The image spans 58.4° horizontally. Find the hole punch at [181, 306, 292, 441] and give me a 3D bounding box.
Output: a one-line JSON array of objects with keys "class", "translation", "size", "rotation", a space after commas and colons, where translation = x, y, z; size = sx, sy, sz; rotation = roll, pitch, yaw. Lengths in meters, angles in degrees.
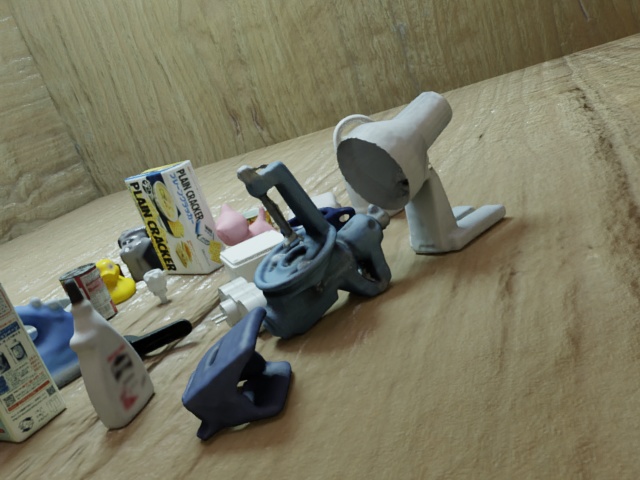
[{"class": "hole punch", "translation": [-0.091, 0.132, 0.584], "size": [0.101, 0.091, 0.108], "rotation": [-18, 16, 8]}]

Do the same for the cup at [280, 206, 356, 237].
[{"class": "cup", "translation": [0.008, 0.003, 0.881], "size": [0.117, 0.095, 0.091], "rotation": [-19, 16, 4]}]

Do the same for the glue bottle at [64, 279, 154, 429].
[{"class": "glue bottle", "translation": [-0.249, 0.123, 0.650], "size": [0.037, 0.173, 0.078], "rotation": [-15, 17, 16]}]

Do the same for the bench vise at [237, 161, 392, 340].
[{"class": "bench vise", "translation": [-0.014, -0.011, 0.727], "size": [0.121, 0.220, 0.208], "rotation": [-3, 23, 44]}]

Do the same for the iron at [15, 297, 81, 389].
[{"class": "iron", "translation": [-0.439, 0.156, 0.820], "size": [0.259, 0.141, 0.118], "rotation": [-28, 18, -25]}]

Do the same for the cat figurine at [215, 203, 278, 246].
[{"class": "cat figurine", "translation": [-0.146, -0.021, 1.097], "size": [0.128, 0.118, 0.067], "rotation": [-32, 20, -35]}]

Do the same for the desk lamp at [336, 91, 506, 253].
[{"class": "desk lamp", "translation": [0.142, -0.089, 0.810], "size": [0.204, 0.214, 0.117], "rotation": [-30, 19, -32]}]

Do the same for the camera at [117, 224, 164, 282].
[{"class": "camera", "translation": [-0.376, 0.012, 1.290], "size": [0.137, 0.101, 0.143], "rotation": [-23, 17, -11]}]

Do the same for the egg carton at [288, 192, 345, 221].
[{"class": "egg carton", "translation": [-0.006, -0.037, 1.073], "size": [0.107, 0.069, 0.150], "rotation": [-19, 16, 3]}]

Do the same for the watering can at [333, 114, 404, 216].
[{"class": "watering can", "translation": [0.090, -0.138, 1.065], "size": [0.101, 0.194, 0.172], "rotation": [-27, 18, -23]}]

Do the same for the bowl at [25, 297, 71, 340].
[{"class": "bowl", "translation": [-0.468, 0.164, 0.950], "size": [0.167, 0.075, 0.167], "rotation": [-18, 16, 6]}]

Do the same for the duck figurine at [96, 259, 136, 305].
[{"class": "duck figurine", "translation": [-0.422, 0.078, 1.154], "size": [0.077, 0.086, 0.104], "rotation": [-23, 17, -13]}]
